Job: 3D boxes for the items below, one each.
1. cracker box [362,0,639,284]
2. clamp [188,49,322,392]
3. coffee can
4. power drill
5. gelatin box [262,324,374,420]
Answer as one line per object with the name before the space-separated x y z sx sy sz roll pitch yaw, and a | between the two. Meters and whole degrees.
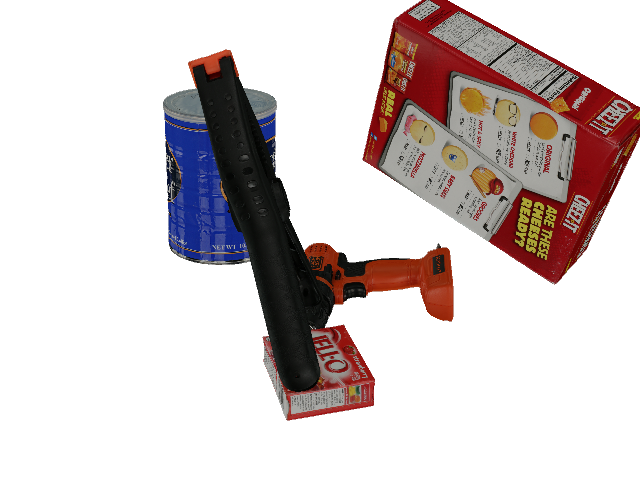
cracker box | 0.149 -0.088 0.911 0.214 0.164 0.072 34 51 20
clamp | -0.038 -0.020 0.701 0.036 0.210 0.164 -17 8 4
coffee can | -0.092 -0.062 0.989 0.103 0.140 0.103 1 23 -1
power drill | 0.059 0.057 1.235 0.187 0.057 0.184 1 28 5
gelatin box | -0.003 0.106 0.873 0.073 0.030 0.089 -7 28 -13
